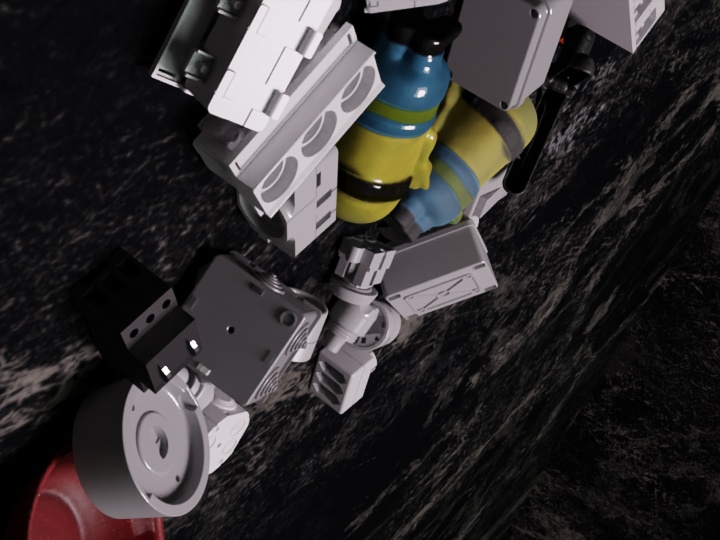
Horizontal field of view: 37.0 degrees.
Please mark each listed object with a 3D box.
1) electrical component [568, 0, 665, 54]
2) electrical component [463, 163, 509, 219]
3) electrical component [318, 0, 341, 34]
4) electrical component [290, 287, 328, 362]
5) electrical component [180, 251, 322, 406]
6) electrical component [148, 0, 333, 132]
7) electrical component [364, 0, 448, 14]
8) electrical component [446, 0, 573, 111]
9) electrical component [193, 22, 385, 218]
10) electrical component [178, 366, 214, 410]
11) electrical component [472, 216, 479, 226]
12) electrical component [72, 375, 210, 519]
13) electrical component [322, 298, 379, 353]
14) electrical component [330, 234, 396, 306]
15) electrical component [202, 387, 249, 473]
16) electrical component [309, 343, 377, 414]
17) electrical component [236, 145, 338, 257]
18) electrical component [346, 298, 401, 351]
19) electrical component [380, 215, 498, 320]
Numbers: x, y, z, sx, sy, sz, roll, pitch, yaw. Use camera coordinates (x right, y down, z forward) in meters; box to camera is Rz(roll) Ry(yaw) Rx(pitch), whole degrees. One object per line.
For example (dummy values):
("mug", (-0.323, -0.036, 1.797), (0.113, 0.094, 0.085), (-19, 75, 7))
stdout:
("electrical component", (0.239, -0.282, 1.026), (0.061, 0.089, 0.150), (-54, 160, -1))
("electrical component", (0.119, -0.096, 1.099), (0.096, 0.061, 0.061), (-33, 151, -45))
("electrical component", (-0.042, -0.159, 0.676), (0.062, 0.043, 0.043), (-57, 159, 11))
("electrical component", (-0.060, 0.047, 0.947), (0.055, 0.055, 0.047), (-10, 129, -62))
("electrical component", (-0.091, 0.044, 0.812), (0.099, 0.100, 0.048), (-56, 172, 5))
("electrical component", (-0.056, -0.147, 0.617), (0.079, 0.063, 0.121), (17, 109, -41))
("electrical component", (0.026, -0.217, 0.666), (0.061, 0.096, 0.061), (-8, 152, -1))
("electrical component", (0.126, -0.203, 0.921), (0.057, 0.078, 0.113), (-41, 156, -38))
("electrical component", (-0.048, -0.105, 0.718), (0.121, 0.063, 0.078), (-50, 159, -10))
("electrical component", (-0.142, 0.088, 0.848), (0.043, 0.043, 0.062), (-49, 158, -14))
("electrical component", (0.096, -0.054, 1.139), (0.045, 0.045, 0.055), (-60, 158, 17))
("electrical component", (-0.165, 0.130, 0.789), (0.060, 0.108, 0.108), (-15, 172, 22))
("electrical component", (-0.013, 0.054, 1.074), (0.062, 0.043, 0.043), (-55, 160, 7))
("electrical component", (0.000, 0.000, 1.016), (0.066, 0.048, 0.055), (-12, 127, -62))
("electrical component", (-0.138, 0.135, 0.918), (0.080, 0.051, 0.080), (-45, 158, -24))
("electrical component", (-0.008, 0.102, 1.155), (0.077, 0.047, 0.065), (-35, 153, -41))
("electrical component", (-0.054, -0.058, 0.798), (0.056, 0.050, 0.089), (-44, 157, -28))
("electrical component", (0.012, 0.055, 1.117), (0.055, 0.055, 0.047), (-58, 163, 11))
("electrical component", (0.078, 0.000, 1.100), (0.109, 0.056, 0.108), (-20, 161, 8))
